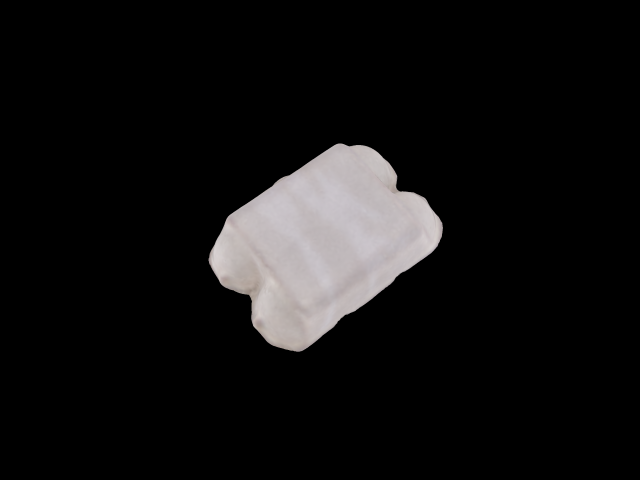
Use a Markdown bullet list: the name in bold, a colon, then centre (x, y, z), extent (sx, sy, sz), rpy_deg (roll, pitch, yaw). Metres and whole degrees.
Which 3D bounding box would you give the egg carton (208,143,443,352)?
- **egg carton**: centre (0.004, 0.001, 0.400), extent (0.150, 0.069, 0.107), rpy_deg (-36, 71, -15)
